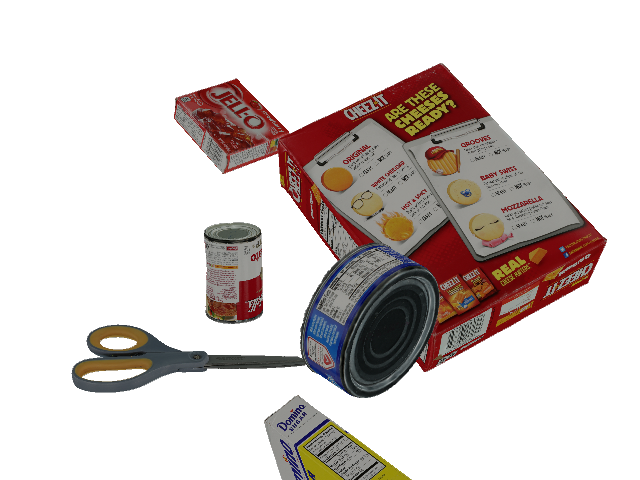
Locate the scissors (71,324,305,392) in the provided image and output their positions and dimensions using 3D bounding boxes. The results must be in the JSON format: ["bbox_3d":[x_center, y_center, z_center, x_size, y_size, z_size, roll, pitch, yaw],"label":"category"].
[{"bbox_3d":[-0.122,0.098,0.955,0.201,0.016,0.096,-7,32,-18],"label":"scissors"}]

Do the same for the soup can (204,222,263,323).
[{"bbox_3d":[-0.101,0.036,1.237,0.068,0.102,0.068,0,19,0],"label":"soup can"}]

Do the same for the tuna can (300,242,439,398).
[{"bbox_3d":[0.030,0.047,0.613,0.034,0.086,0.085,30,18,36],"label":"tuna can"}]

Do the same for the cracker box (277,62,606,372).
[{"bbox_3d":[0.090,-0.022,0.845,0.164,0.214,0.072,-27,-30,-19],"label":"cracker box"}]

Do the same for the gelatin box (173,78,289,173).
[{"bbox_3d":[-0.086,-0.111,1.016,0.073,0.089,0.030,-23,-32,-33],"label":"gelatin box"}]

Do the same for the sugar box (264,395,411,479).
[{"bbox_3d":[0.031,0.205,0.848,0.048,0.093,0.176,-36,42,-28],"label":"sugar box"}]
